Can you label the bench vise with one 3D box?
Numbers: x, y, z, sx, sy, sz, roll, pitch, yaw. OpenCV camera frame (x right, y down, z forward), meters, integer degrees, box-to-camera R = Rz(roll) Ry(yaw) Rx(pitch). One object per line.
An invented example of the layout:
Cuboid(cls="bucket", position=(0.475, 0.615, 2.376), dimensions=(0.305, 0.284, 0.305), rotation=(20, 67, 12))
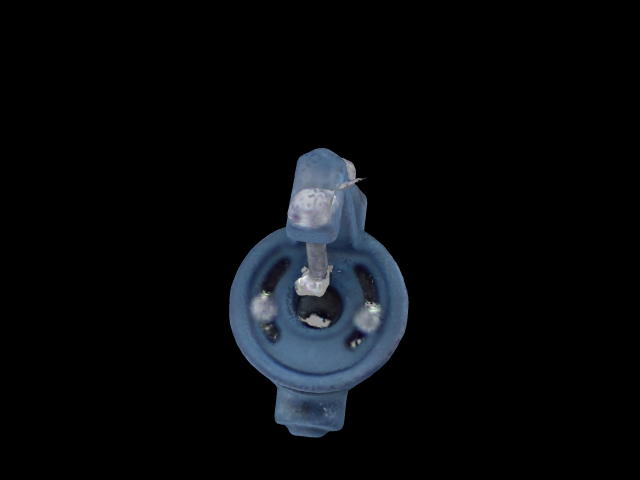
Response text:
Cuboid(cls="bench vise", position=(-0.008, 0.003, 0.399), dimensions=(0.121, 0.220, 0.207), rotation=(-8, 51, -7))
